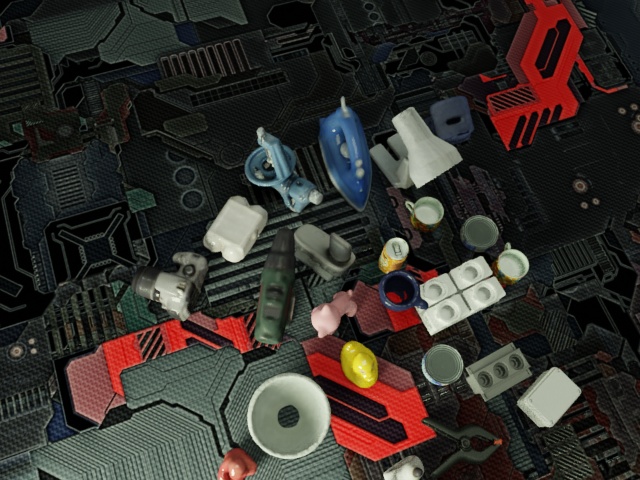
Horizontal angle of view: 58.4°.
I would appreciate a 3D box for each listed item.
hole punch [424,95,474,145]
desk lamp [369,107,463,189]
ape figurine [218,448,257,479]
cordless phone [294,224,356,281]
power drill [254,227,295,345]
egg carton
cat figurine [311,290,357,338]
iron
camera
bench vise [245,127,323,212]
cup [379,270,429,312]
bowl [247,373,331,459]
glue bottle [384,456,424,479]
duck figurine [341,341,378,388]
[{"bbox_3d":[0.332,-0.299,1.449,0.109,0.091,0.101,-18,71,-11],"label":"hole punch"},{"bbox_3d":[0.218,-0.200,1.337,0.118,0.213,0.203,-33,75,-15],"label":"desk lamp"},{"bbox_3d":[-0.163,0.449,1.126,0.078,0.092,0.076,0,69,-4],"label":"ape figurine"},{"bbox_3d":[0.012,0.005,1.259,0.147,0.185,0.094,33,70,8],"label":"cordless phone"},{"bbox_3d":[-0.090,0.111,1.198,0.075,0.208,0.229,8,69,-1],"label":"power drill"},{"bbox_3d":[-0.192,-0.026,1.317,0.107,0.069,0.150,26,70,6],"label":"egg carton"},{"bbox_3d":[0.027,0.156,1.238,0.067,0.118,0.128,43,72,12],"label":"cat figurine"},{"bbox_3d":[0.075,-0.208,1.368,0.119,0.141,0.258,-12,71,-8],"label":"iron"},{"bbox_3d":[-0.330,0.086,1.248,0.136,0.101,0.143,17,69,3],"label":"camera"},{"bbox_3d":[-0.078,-0.169,1.299,0.207,0.220,0.121,18,69,3],"label":"bench vise"},{"bbox_3d":[0.182,0.128,1.273,0.117,0.095,0.092,30,70,7],"label":"cup"},{"bbox_3d":[-0.063,0.362,1.177,0.167,0.075,0.167,1,69,-4],"label":"bowl"},{"bbox_3d":[0.173,0.450,1.108,0.078,0.173,0.037,-27,73,-13],"label":"glue bottle"},{"bbox_3d":[0.087,0.261,1.220,0.077,0.086,0.104,-26,73,-13],"label":"duck figurine"}]
